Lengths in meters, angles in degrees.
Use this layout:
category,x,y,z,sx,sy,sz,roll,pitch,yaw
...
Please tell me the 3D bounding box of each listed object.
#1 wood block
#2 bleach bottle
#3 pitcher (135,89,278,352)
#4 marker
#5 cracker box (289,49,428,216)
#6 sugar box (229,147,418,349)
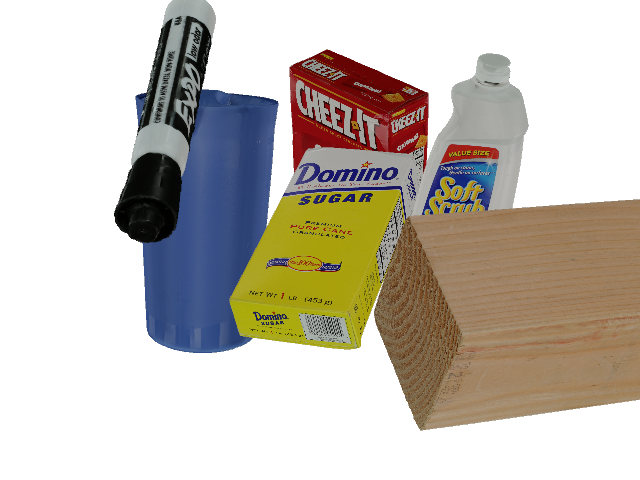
category,x,y,z,sx,sy,sz,roll,pitch,yaw
wood block,0.148,0.040,0.629,0.205,0.091,0.090,-5,-43,-19
bleach bottle,0.141,-0.064,1.038,0.103,0.251,0.068,22,39,22
pitcher,-0.106,-0.024,1.032,0.149,0.243,0.145,-2,15,-19
marker,-0.050,-0.043,0.355,0.020,0.020,0.121,0,43,2
cracker box,0.042,-0.092,1.244,0.072,0.214,0.164,-30,44,-33
sugar box,0.007,0.000,0.799,0.093,0.176,0.048,6,-43,19
